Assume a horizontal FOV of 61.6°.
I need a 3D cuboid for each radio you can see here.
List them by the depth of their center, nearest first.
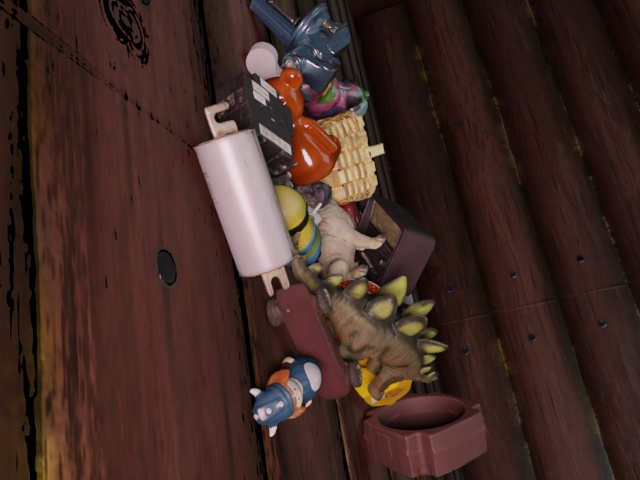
[{"bbox_3d":[0.134,0.006,1.052,0.230,0.073,0.131,-114,-136,-67],"label":"radio"}]

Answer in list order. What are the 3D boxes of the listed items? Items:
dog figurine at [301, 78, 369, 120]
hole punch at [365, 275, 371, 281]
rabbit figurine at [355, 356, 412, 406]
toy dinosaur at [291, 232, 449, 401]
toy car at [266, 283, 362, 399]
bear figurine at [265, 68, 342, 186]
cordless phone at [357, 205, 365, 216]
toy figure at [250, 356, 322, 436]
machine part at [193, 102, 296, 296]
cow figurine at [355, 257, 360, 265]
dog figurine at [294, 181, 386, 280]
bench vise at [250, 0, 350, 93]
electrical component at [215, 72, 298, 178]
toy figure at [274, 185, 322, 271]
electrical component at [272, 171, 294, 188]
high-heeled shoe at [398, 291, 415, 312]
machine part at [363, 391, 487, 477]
[{"bbox_3d":[0.024,-0.343,1.231,0.219,0.192,0.108,86,-2,-81],"label":"dog figurine"},{"bbox_3d":[0.078,0.125,1.038,0.116,0.142,0.092,-105,180,-84],"label":"hole punch"},{"bbox_3d":[0.117,0.243,1.106,0.173,0.122,0.162,61,2,30],"label":"rabbit figurine"},{"bbox_3d":[0.079,0.139,0.867,0.470,0.198,0.105,35,29,-37],"label":"toy dinosaur"},{"bbox_3d":[-0.006,0.144,0.763,0.053,0.089,0.202,-76,147,-63],"label":"toy car"},{"bbox_3d":[-0.048,-0.193,0.907,0.132,0.120,0.195,-85,151,-62],"label":"bear figurine"},{"bbox_3d":[0.163,-0.035,1.415,0.088,0.184,0.147,48,31,-53],"label":"cordless phone"},{"bbox_3d":[-0.038,0.185,0.667,0.064,0.057,0.154,38,12,9],"label":"toy figure"},{"bbox_3d":[-0.090,-0.045,0.657,0.079,0.079,0.243,-59,133,-71],"label":"machine part"},{"bbox_3d":[0.078,0.054,1.228,0.167,0.068,0.098,46,37,-57],"label":"cow figurine"},{"bbox_3d":[-0.002,-0.004,0.984,0.190,0.121,0.172,37,66,-13],"label":"dog figurine"},{"bbox_3d":[-0.053,-0.404,1.058,0.240,0.129,0.223,42,62,-1],"label":"bench vise"},{"bbox_3d":[-0.090,-0.171,0.771,0.114,0.058,0.134,32,41,-51],"label":"electrical component"},{"bbox_3d":[-0.043,-0.015,0.781,0.180,0.089,0.082,52,18,-52],"label":"toy figure"},{"bbox_3d":[-0.071,-0.084,0.833,0.102,0.045,0.078,-74,148,-65],"label":"electrical component"},{"bbox_3d":[0.187,0.171,1.189,0.145,0.086,0.248,-58,137,-30],"label":"high-heeled shoe"},{"bbox_3d":[0.203,0.373,1.044,0.201,0.201,0.087,-12,93,-32],"label":"machine part"}]
